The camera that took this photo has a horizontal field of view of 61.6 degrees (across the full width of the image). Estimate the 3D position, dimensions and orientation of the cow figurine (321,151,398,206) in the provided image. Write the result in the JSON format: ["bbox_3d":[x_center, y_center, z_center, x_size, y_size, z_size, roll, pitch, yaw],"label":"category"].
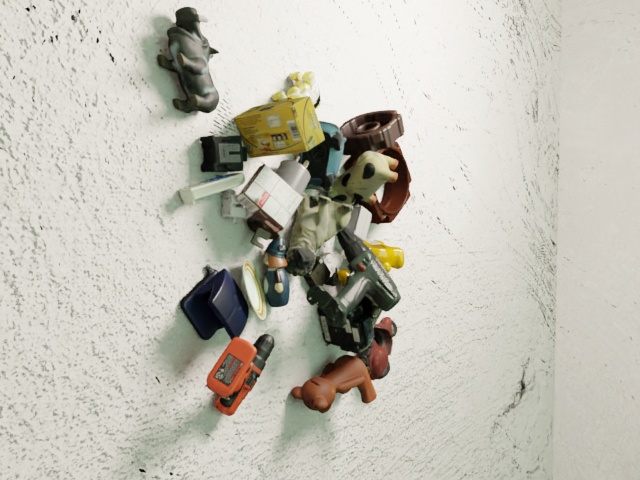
[{"bbox_3d":[0.087,-0.141,1.297,0.127,0.195,0.085,27,51,-15],"label":"cow figurine"}]

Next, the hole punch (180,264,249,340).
[{"bbox_3d":[-0.190,0.127,1.051,0.116,0.092,0.142,-52,125,-39],"label":"hole punch"}]

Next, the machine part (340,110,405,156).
[{"bbox_3d":[0.123,-0.267,1.344,0.179,0.180,0.056,-47,129,-38],"label":"machine part"}]

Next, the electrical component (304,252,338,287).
[{"bbox_3d":[0.002,0.077,1.304,0.078,0.045,0.102,-50,126,-38],"label":"electrical component"}]

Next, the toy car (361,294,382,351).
[{"bbox_3d":[0.110,0.200,1.361,0.056,0.074,0.201,-22,139,-39],"label":"toy car"}]

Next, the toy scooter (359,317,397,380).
[{"bbox_3d":[0.148,0.280,1.463,0.135,0.075,0.184,44,56,-41],"label":"toy scooter"}]

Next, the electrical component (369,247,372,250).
[{"bbox_3d":[0.109,0.065,1.335,0.021,0.063,0.094,56,28,-73],"label":"electrical component"}]

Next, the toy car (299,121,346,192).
[{"bbox_3d":[0.009,-0.198,1.264,0.103,0.109,0.161,-29,125,-66],"label":"toy car"}]

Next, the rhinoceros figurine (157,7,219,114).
[{"bbox_3d":[-0.232,-0.328,0.993,0.112,0.073,0.190,-27,112,-45],"label":"rhinoceros figurine"}]

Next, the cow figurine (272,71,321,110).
[{"bbox_3d":[-0.057,-0.298,1.210,0.167,0.068,0.098,-58,137,-30],"label":"cow figurine"}]

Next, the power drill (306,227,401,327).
[{"bbox_3d":[0.064,0.094,1.249,0.232,0.086,0.207,48,47,11],"label":"power drill"}]

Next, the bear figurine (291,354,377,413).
[{"bbox_3d":[0.034,0.367,1.299,0.196,0.120,0.131,-33,119,-42],"label":"bear figurine"}]

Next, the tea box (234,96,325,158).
[{"bbox_3d":[-0.084,-0.227,1.096,0.068,0.170,0.098,-40,122,-39],"label":"tea box"}]

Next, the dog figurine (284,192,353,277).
[{"bbox_3d":[-0.006,-0.005,1.263,0.172,0.121,0.190,13,93,-39],"label":"dog figurine"}]

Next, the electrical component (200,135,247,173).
[{"bbox_3d":[-0.182,-0.171,1.079,0.119,0.048,0.074,-5,96,-48],"label":"electrical component"}]

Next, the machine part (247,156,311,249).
[{"bbox_3d":[-0.088,-0.088,1.169,0.079,0.079,0.243,48,58,-39],"label":"machine part"}]

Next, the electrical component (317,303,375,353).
[{"bbox_3d":[0.067,0.212,1.318,0.058,0.134,0.114,-32,117,-44],"label":"electrical component"}]

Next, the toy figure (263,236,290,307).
[{"bbox_3d":[-0.096,0.069,1.176,0.058,0.064,0.154,-11,101,-39],"label":"toy figure"}]

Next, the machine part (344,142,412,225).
[{"bbox_3d":[0.162,-0.159,1.454,0.201,0.087,0.201,-50,126,-35],"label":"machine part"}]

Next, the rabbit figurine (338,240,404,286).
[{"bbox_3d":[0.133,0.096,1.412,0.162,0.122,0.173,-12,117,-46],"label":"rabbit figurine"}]
